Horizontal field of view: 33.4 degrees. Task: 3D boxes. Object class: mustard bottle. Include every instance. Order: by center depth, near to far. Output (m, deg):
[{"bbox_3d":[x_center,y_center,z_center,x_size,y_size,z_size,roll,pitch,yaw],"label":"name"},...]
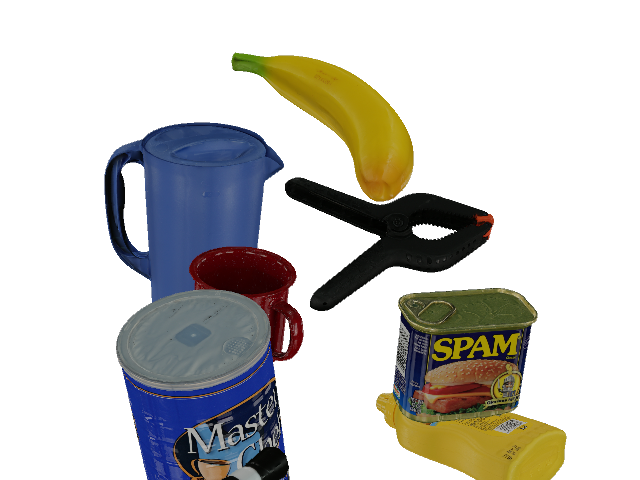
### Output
[{"bbox_3d":[0.131,0.183,1.026,0.192,0.058,0.096,16,23,42],"label":"mustard bottle"}]

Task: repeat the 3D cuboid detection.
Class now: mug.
[{"bbox_3d":[-0.061,0.066,0.933,0.117,0.081,0.093,23,31,31],"label":"mug"}]

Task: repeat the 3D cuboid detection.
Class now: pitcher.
[{"bbox_3d":[-0.139,0.000,1.164,0.149,0.243,0.144,25,32,36],"label":"pitcher"}]

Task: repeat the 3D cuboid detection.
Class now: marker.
[{"bbox_3d":[-0.053,0.132,0.526,0.020,0.020,0.120,0,15,33],"label":"marker"}]

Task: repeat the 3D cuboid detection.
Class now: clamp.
[{"bbox_3d":[0.072,0.002,1.065,0.210,0.164,0.036,1,-40,-6],"label":"clamp"}]

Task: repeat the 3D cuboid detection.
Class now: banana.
[{"bbox_3d":[0.014,-0.074,0.668,0.069,0.037,0.198,-16,35,-23],"label":"banana"}]

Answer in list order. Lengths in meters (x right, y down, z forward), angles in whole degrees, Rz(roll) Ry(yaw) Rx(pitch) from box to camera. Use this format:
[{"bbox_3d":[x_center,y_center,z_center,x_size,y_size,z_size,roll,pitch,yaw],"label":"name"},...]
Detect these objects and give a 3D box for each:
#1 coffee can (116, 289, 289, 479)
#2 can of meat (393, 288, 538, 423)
[{"bbox_3d":[-0.079,0.120,0.742,0.103,0.140,0.103,-4,32,2],"label":"coffee can"},{"bbox_3d":[0.107,0.088,0.814,0.102,0.084,0.057,-3,25,-15],"label":"can of meat"}]
